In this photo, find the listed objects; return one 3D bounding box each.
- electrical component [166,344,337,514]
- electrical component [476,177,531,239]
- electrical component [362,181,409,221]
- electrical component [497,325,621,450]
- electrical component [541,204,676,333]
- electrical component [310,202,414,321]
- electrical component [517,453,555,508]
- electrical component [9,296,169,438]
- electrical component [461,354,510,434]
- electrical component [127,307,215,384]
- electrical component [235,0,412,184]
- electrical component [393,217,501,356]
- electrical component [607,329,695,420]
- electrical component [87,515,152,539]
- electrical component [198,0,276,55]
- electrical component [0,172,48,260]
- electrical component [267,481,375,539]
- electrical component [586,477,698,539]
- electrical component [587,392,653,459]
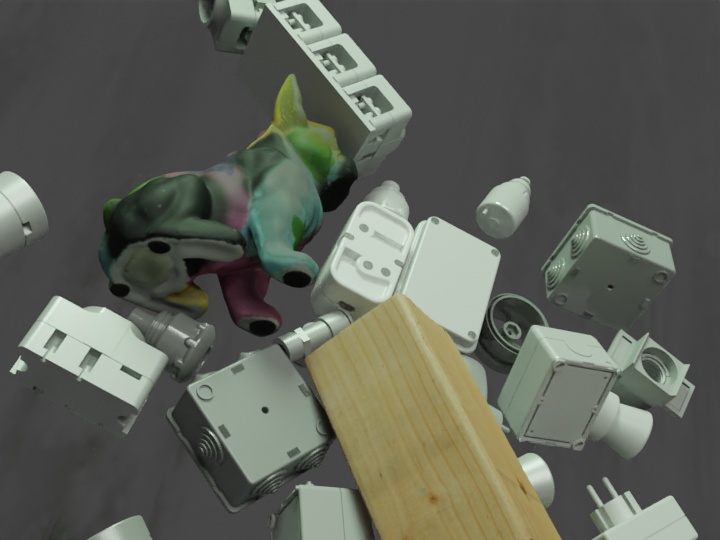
[{"bbox_3d":[-0.075,0.110,0.764,0.100,0.048,0.099,-25,71,-38],"label":"electrical component"},{"bbox_3d":[0.139,-0.062,1.004,0.040,0.040,0.078,39,48,3],"label":"electrical component"},{"bbox_3d":[0.022,-0.052,0.935,0.048,0.048,0.062,24,42,-10],"label":"electrical component"},{"bbox_3d":[0.155,0.099,0.871,0.062,0.096,0.061,11,25,-21],"label":"electrical component"},{"bbox_3d":[0.223,0.001,0.964,0.100,0.099,0.048,22,37,-11],"label":"electrical component"},{"bbox_3d":[0.000,0.000,0.875,0.054,0.059,0.095,28,49,-6],"label":"electrical component"},{"bbox_3d":[0.110,0.169,0.824,0.065,0.044,0.044,-9,62,-27],"label":"electrical component"},{"bbox_3d":[-0.184,0.064,0.740,0.089,0.050,0.055,29,49,-5],"label":"electrical component"},{"bbox_3d":[0.085,0.117,0.846,0.079,0.043,0.077,31,50,-16],"label":"electrical component"},{"bbox_3d":[-0.139,0.049,0.779,0.062,0.048,0.048,29,48,4],"label":"electrical component"},{"bbox_3d":[-0.031,-0.158,0.952,0.062,0.089,0.150,-27,72,-38],"label":"electrical component"},{"bbox_3d":[0.065,0.021,0.895,0.078,0.057,0.113,27,49,-7],"label":"electrical component"},{"bbox_3d":[0.242,0.096,0.928,0.081,0.063,0.042,38,49,3],"label":"electrical component"},{"bbox_3d":[-0.149,0.187,0.667,0.055,0.055,0.047,-22,73,-37],"label":"electrical component"},{"bbox_3d":[-0.116,-0.248,1.000,0.056,0.050,0.089,2,56,-27],"label":"electrical component"},{"bbox_3d":[-0.260,-0.036,0.770,0.055,0.055,0.047,46,53,9],"label":"electrical component"},{"bbox_3d":[-0.023,0.189,0.725,0.061,0.061,0.096,9,53,-22],"label":"electrical component"},{"bbox_3d":[0.206,0.199,0.846,0.083,0.047,0.075,-16,66,-35],"label":"electrical component"},{"bbox_3d":[0.210,0.127,0.902,0.055,0.045,0.045,28,49,-6],"label":"electrical component"}]
